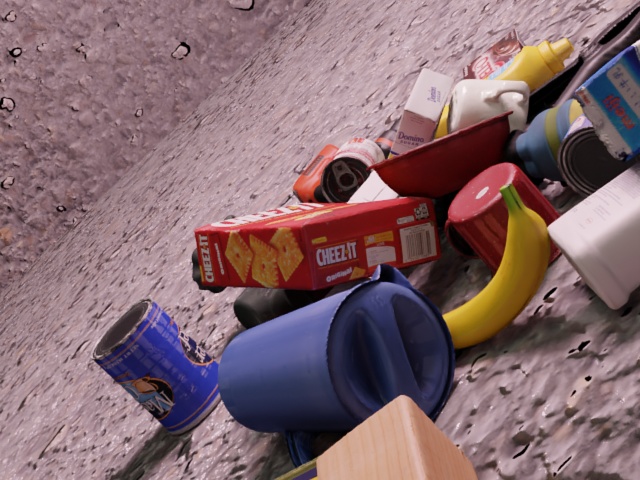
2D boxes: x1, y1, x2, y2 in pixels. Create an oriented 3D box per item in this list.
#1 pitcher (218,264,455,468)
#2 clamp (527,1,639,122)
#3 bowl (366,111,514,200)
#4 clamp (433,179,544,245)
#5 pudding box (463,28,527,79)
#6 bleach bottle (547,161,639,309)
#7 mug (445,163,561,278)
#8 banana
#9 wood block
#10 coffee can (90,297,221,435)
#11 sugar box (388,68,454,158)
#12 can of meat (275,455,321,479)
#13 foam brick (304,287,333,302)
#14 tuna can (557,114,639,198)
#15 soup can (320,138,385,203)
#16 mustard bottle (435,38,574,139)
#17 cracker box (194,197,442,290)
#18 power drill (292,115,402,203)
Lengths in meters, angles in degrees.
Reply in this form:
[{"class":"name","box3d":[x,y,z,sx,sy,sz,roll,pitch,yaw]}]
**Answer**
[{"class":"pitcher","box3d":[0.001,0.130,0.989,0.149,0.145,0.243,-40,10,-32]},{"class":"clamp","box3d":[0.299,-0.194,1.180,0.210,0.036,0.164,-45,11,0]},{"class":"bowl","box3d":[0.132,-0.080,1.102,0.162,0.055,0.162,-22,3,1]},{"class":"clamp","box3d":[0.168,-0.048,1.154,0.120,0.039,0.171,-33,19,-5]},{"class":"pudding box","box3d":[0.233,-0.219,1.393,0.090,0.039,0.113,-36,19,23]},{"class":"bleach bottle","box3d":[0.303,-0.054,0.842,0.251,0.068,0.102,-38,16,8]},{"class":"mug","box3d":[0.167,-0.015,1.007,0.117,0.081,0.093,-21,28,49]},{"class":"banana","box3d":[0.148,0.041,0.922,0.037,0.070,0.198,-21,-33,-43]},{"class":"wood block","box3d":[0.063,0.207,0.718,0.090,0.090,0.206,-39,18,12]},{"class":"coffee can","box3d":[-0.193,0.153,1.297,0.103,0.140,0.103,-38,18,15]},{"class":"sugar box","box3d":[0.107,-0.103,1.253,0.093,0.048,0.176,-64,-5,-45]},{"class":"can of meat","box3d":[-0.011,0.235,0.868,0.102,0.057,0.084,-34,23,29]},{"class":"foam brick","box3d":[0.014,0.056,1.220,0.053,0.051,0.078,-43,18,-2]},{"class":"tuna can","box3d":[0.257,-0.075,0.948,0.086,0.086,0.033,-24,24,46]},{"class":"soup can","box3d":[0.043,-0.084,1.326,0.069,0.068,0.102,-36,8,21]},{"class":"mustard bottle","box3d":[0.222,-0.181,1.294,0.192,0.058,0.096,-35,-1,22]},{"class":"cracker box","box3d":[-0.007,0.001,1.100,0.163,0.072,0.214,-13,7,-34]},{"class":"power drill","box3d":[0.053,-0.105,1.488,0.184,0.057,0.188,-51,19,-20]}]
